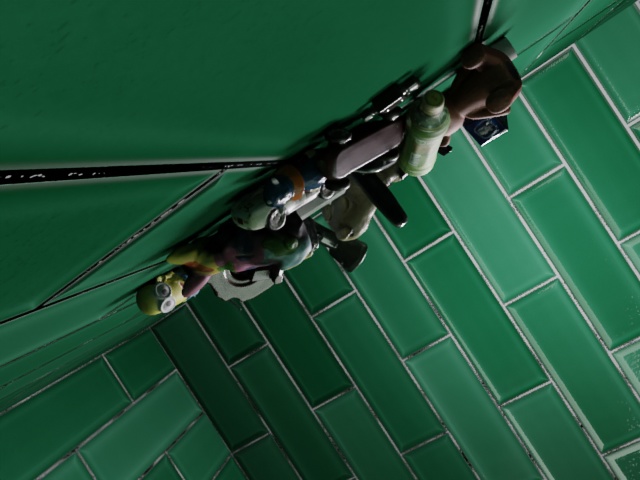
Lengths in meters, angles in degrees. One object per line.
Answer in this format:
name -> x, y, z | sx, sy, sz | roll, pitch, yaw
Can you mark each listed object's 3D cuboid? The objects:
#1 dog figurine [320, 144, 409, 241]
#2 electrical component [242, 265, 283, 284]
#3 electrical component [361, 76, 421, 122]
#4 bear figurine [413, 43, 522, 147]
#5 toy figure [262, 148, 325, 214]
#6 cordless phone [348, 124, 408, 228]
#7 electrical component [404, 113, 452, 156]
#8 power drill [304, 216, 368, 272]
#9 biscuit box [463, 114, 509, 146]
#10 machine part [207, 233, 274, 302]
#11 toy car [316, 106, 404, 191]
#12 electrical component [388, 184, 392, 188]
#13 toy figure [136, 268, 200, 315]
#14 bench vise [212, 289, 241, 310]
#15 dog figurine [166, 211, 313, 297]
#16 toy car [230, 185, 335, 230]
dog figurine -> 0.101, -0.094, 1.036 | 0.191, 0.172, 0.121 | -29, 141, 20
electrical component -> -0.109, 0.041, 1.015 | 0.078, 0.102, 0.045 | 2, 121, -39
electrical component -> 0.102, -0.203, 0.777 | 0.094, 0.021, 0.063 | -33, -179, 21
bear figurine -> 0.238, -0.240, 0.924 | 0.196, 0.120, 0.132 | -26, -179, 39
toy figure -> -0.033, -0.090, 0.804 | 0.154, 0.064, 0.058 | -34, -168, -37
cordless phone -> 0.109, -0.112, 0.956 | 0.089, 0.184, 0.146 | -38, 177, 29
electrical component -> 0.219, -0.221, 1.096 | 0.075, 0.119, 0.048 | -38, -149, 64
power drill -> -0.002, -0.003, 1.102 | 0.086, 0.207, 0.232 | -62, -144, 12
biscuit box -> 0.320, -0.271, 1.050 | 0.059, 0.062, 0.203 | -32, -151, 36
machine part -> -0.159, 0.046, 1.092 | 0.179, 0.179, 0.056 | -33, -139, -3
toy car -> 0.066, -0.146, 0.826 | 0.053, 0.089, 0.202 | 19, -142, 34
electrical component -> 0.097, -0.147, 1.330 | 0.058, 0.115, 0.134 | -30, 177, -38
toy figure -> -0.335, 0.113, 1.220 | 0.089, 0.082, 0.180 | -35, -179, 29
bench vise -> -0.153, 0.031, 1.229 | 0.240, 0.129, 0.223 | -50, 172, 0
dog figurine -> -0.146, 0.021, 0.925 | 0.219, 0.108, 0.192 | -30, -151, -22
toy car -> -0.052, -0.073, 0.870 | 0.074, 0.056, 0.202 | 19, -138, 43
